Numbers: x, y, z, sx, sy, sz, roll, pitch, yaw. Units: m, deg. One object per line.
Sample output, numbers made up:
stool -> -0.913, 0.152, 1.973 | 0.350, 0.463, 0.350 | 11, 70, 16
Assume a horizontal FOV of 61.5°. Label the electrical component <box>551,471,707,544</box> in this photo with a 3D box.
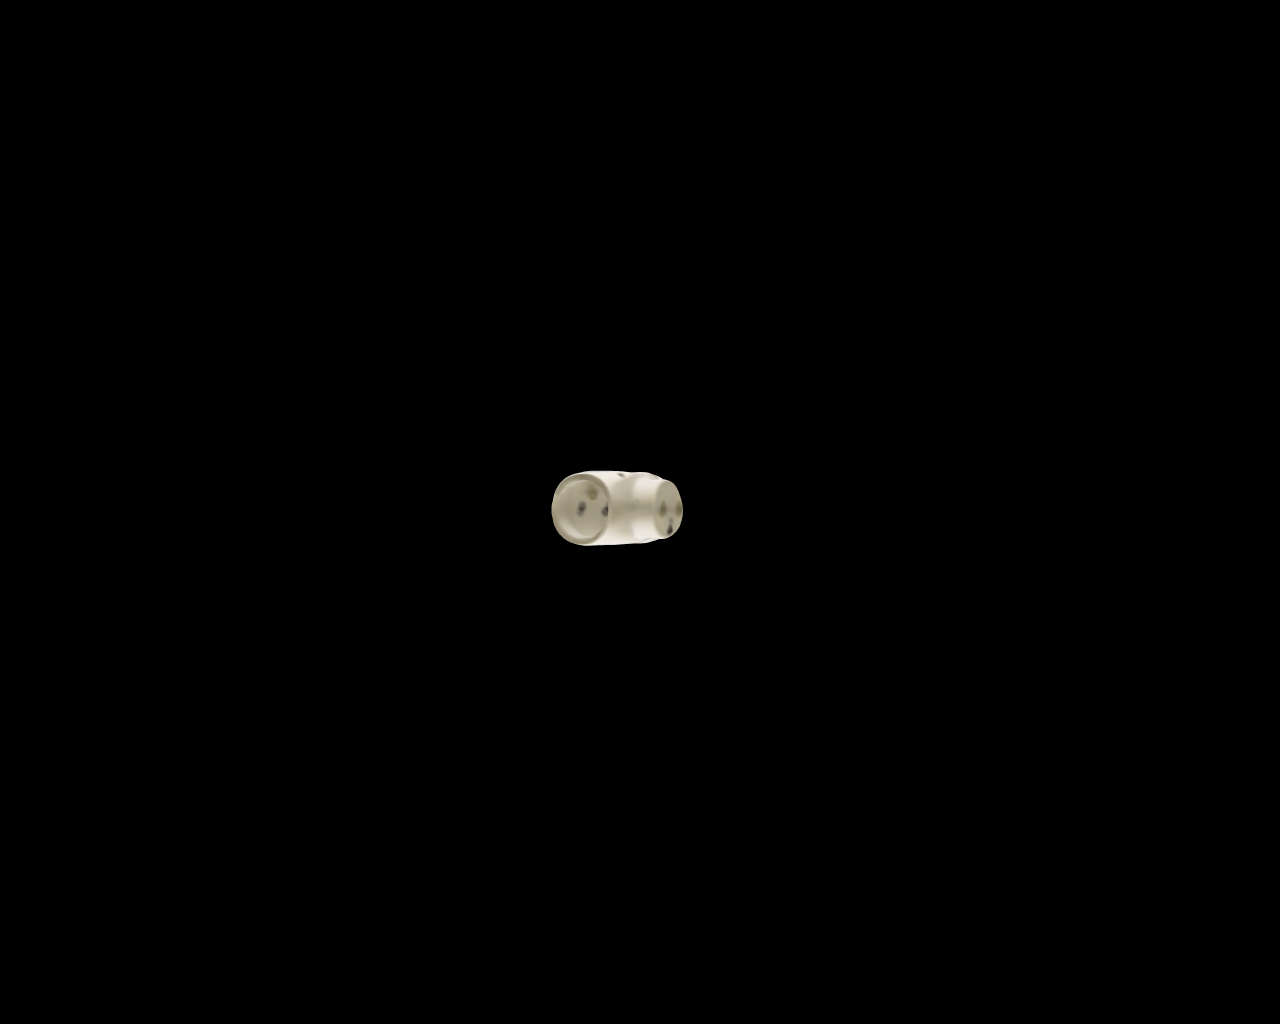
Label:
electrical component -> 0.001, -0.003, 0.650 | 0.079, 0.043, 0.077 | 0, 0, 32
